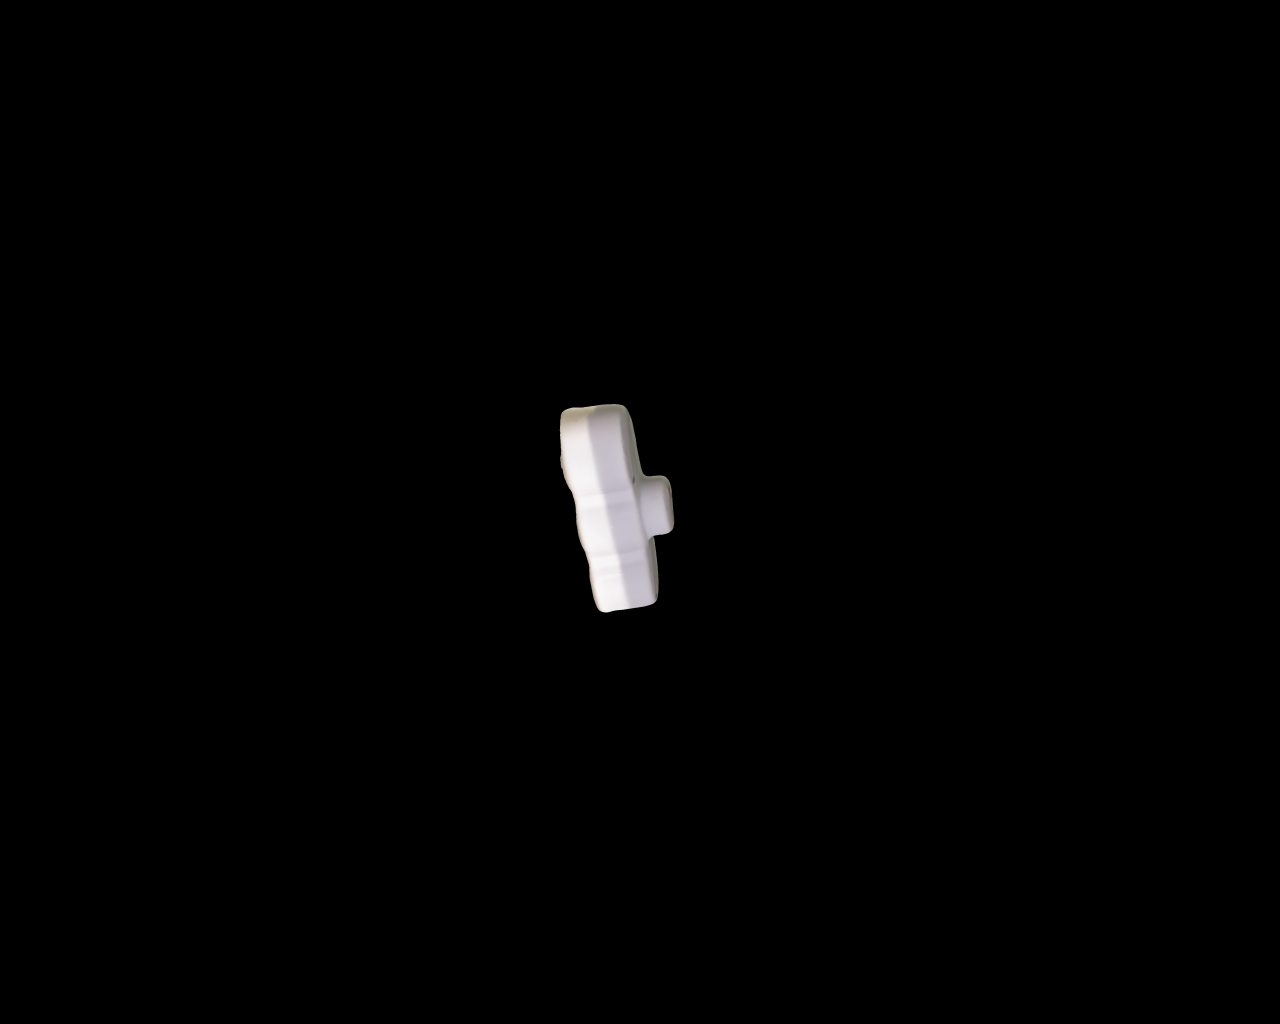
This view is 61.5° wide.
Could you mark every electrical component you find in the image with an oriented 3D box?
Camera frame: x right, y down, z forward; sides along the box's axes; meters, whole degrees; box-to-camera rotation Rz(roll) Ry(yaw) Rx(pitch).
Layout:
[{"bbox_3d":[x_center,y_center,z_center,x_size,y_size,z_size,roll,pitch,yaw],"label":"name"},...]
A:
[{"bbox_3d":[0.001,-0.003,0.650,0.074,0.138,0.052,-7,32,5],"label":"electrical component"}]
